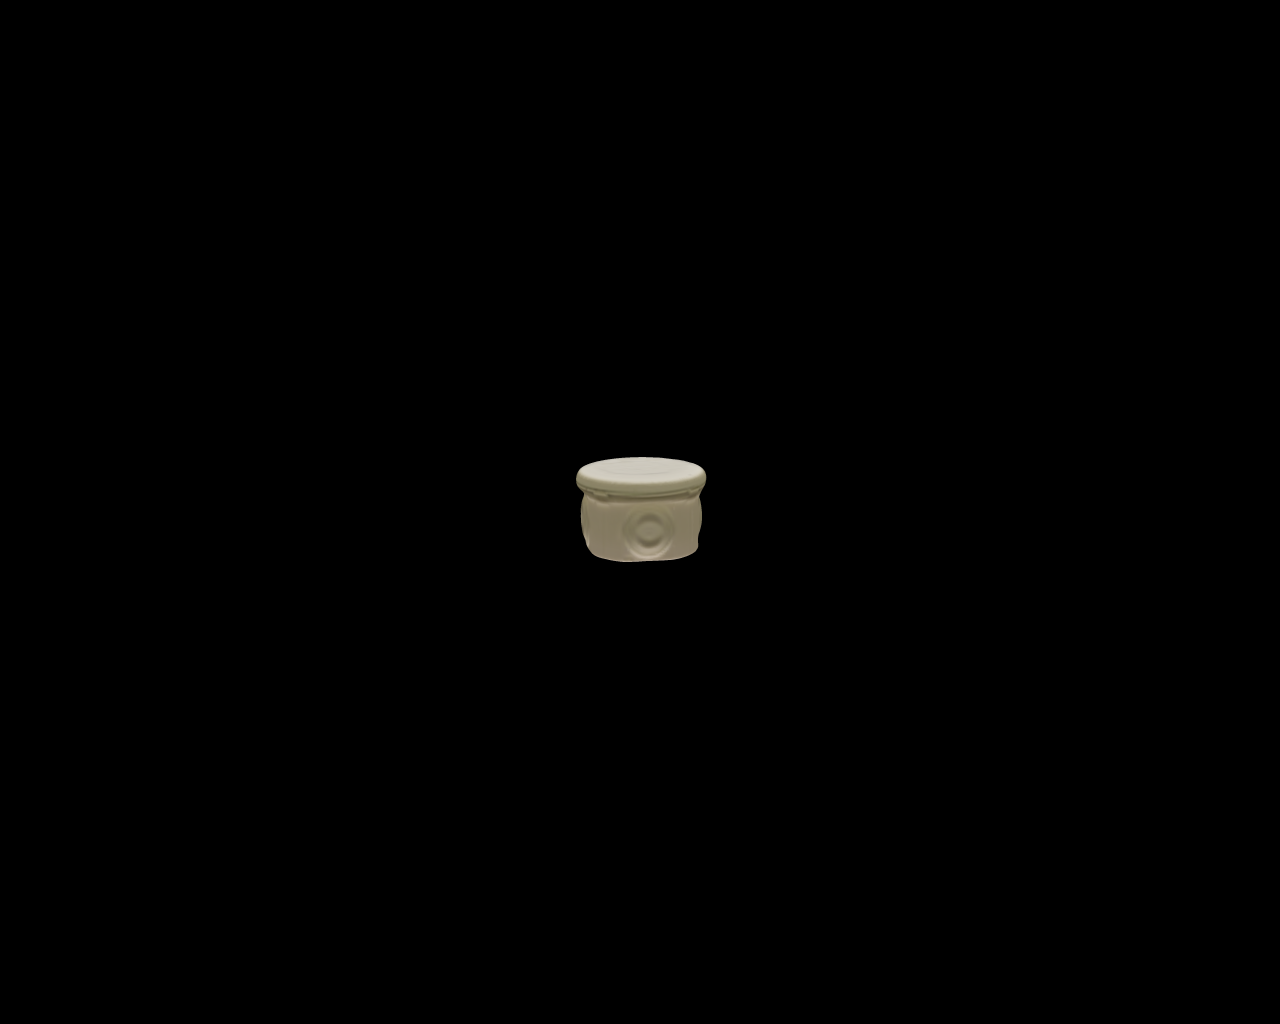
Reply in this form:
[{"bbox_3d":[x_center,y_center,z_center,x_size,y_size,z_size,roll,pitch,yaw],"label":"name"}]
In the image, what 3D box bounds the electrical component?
[{"bbox_3d":[0.001,-0.003,0.650,0.080,0.051,0.080,0,14,0],"label":"electrical component"}]
